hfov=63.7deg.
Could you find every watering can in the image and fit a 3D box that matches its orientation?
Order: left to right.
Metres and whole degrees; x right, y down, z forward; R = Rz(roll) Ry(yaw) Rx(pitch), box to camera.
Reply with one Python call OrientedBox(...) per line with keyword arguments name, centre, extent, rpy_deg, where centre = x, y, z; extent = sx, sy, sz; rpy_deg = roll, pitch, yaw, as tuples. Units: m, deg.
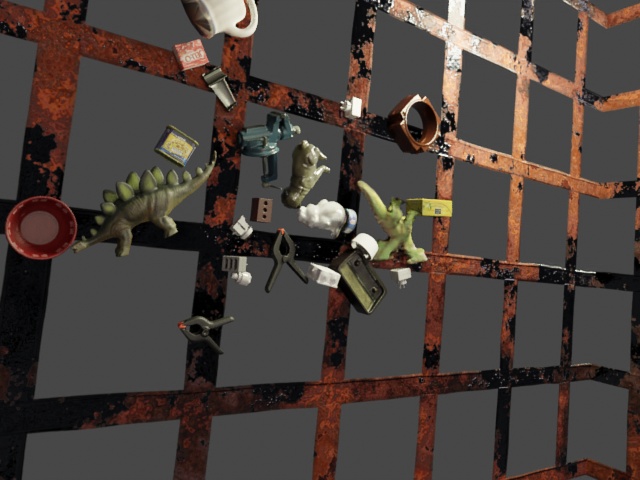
OrientedBox(name="watering can", centre=(-0.331, -0.763, 1.560), extent=(0.227, 0.104, 0.343), rpy_deg=(-43, 113, -26))

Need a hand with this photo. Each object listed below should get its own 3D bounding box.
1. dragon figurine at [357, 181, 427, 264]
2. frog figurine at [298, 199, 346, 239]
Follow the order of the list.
OrientedBox(name="dragon figurine", centre=(0.255, -0.032, 1.953), extent=(0.407, 0.122, 0.244), rpy_deg=(27, 82, -21))
OrientedBox(name="frog figurine", centre=(0.005, -0.089, 1.771), extent=(0.158, 0.120, 0.141), rpy_deg=(31, 40, -21))
